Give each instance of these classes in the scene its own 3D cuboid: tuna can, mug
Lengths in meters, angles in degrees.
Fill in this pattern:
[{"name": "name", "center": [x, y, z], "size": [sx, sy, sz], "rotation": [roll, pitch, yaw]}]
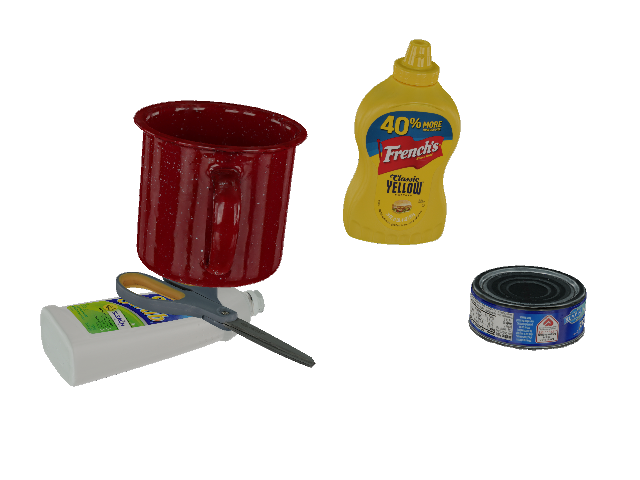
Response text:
[{"name": "tuna can", "center": [0.154, 0.048, 0.795], "size": [0.086, 0.034, 0.086], "rotation": [0, 20, 0]}, {"name": "mug", "center": [-0.055, -0.021, 0.575], "size": [0.093, 0.081, 0.117], "rotation": [2, 21, -14]}]

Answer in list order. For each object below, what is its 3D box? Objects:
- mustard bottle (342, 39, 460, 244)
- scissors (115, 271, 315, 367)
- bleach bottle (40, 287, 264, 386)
[{"name": "mustard bottle", "center": [0.078, -0.090, 0.978], "size": [0.096, 0.192, 0.058], "rotation": [3, 29, -7]}, {"name": "scissors", "center": [-0.077, 0.057, 0.899], "size": [0.202, 0.016, 0.096], "rotation": [16, 24, 20]}, {"name": "bleach bottle", "center": [-0.183, 0.093, 1.224], "size": [0.250, 0.068, 0.103], "rotation": [-13, 33, -31]}]
